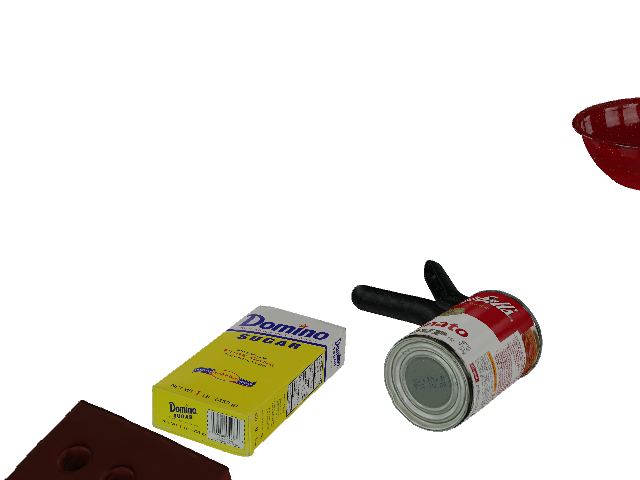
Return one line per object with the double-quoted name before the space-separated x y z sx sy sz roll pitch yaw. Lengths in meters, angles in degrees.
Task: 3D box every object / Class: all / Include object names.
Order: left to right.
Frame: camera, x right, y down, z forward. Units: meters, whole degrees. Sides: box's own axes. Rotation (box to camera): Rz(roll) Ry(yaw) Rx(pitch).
"foam brick" -0.078 0.111 0.431 0.078 0.051 0.052 19 44 24
"sugar box" -0.056 0.114 0.912 0.093 0.048 0.176 14 28 23
"clamp" 0.129 0.067 1.051 0.172 0.039 0.120 26 39 31
"soup can" 0.097 0.080 0.722 0.069 0.068 0.102 0 14 38
"bowl" 0.312 -0.085 0.974 0.162 0.055 0.162 -4 23 2
